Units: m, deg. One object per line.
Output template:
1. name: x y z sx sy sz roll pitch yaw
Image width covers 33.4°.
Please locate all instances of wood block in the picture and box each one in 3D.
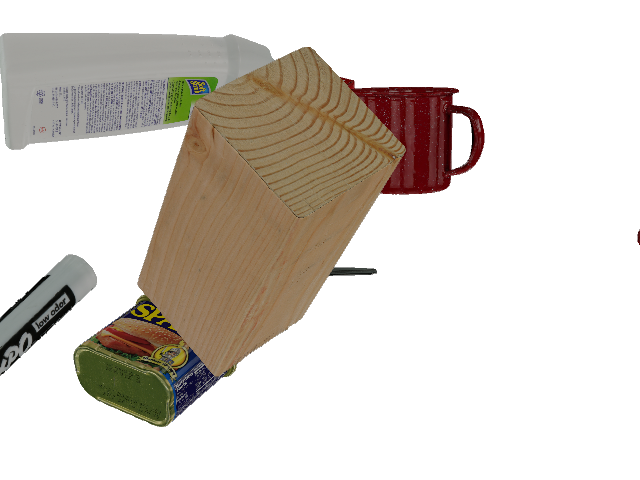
1. wood block: -0.039 -0.011 0.670 0.090 0.091 0.206 -33 -16 -33

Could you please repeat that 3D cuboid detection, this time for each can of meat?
1. can of meat: -0.132 0.095 0.850 0.102 0.057 0.083 17 34 27

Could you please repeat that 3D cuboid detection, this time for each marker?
1. marker: -0.137 0.049 0.440 0.020 0.020 0.121 0 36 39

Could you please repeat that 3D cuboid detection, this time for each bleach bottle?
1. bleach bottle: -0.143 -0.131 0.915 0.250 0.068 0.103 -4 -31 -16

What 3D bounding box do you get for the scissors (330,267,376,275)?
1. scissors: -0.043 0.040 1.144 0.202 0.016 0.096 5 21 6

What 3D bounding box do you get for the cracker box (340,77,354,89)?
1. cracker box: -0.045 -0.107 1.330 0.164 0.214 0.072 17 37 24

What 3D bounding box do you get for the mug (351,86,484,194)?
1. mug: 0.077 -0.082 0.867 0.117 0.081 0.093 5 12 26

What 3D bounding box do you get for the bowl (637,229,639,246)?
1. bowl: 0.421 0.026 1.146 0.162 0.055 0.162 -1 25 0
